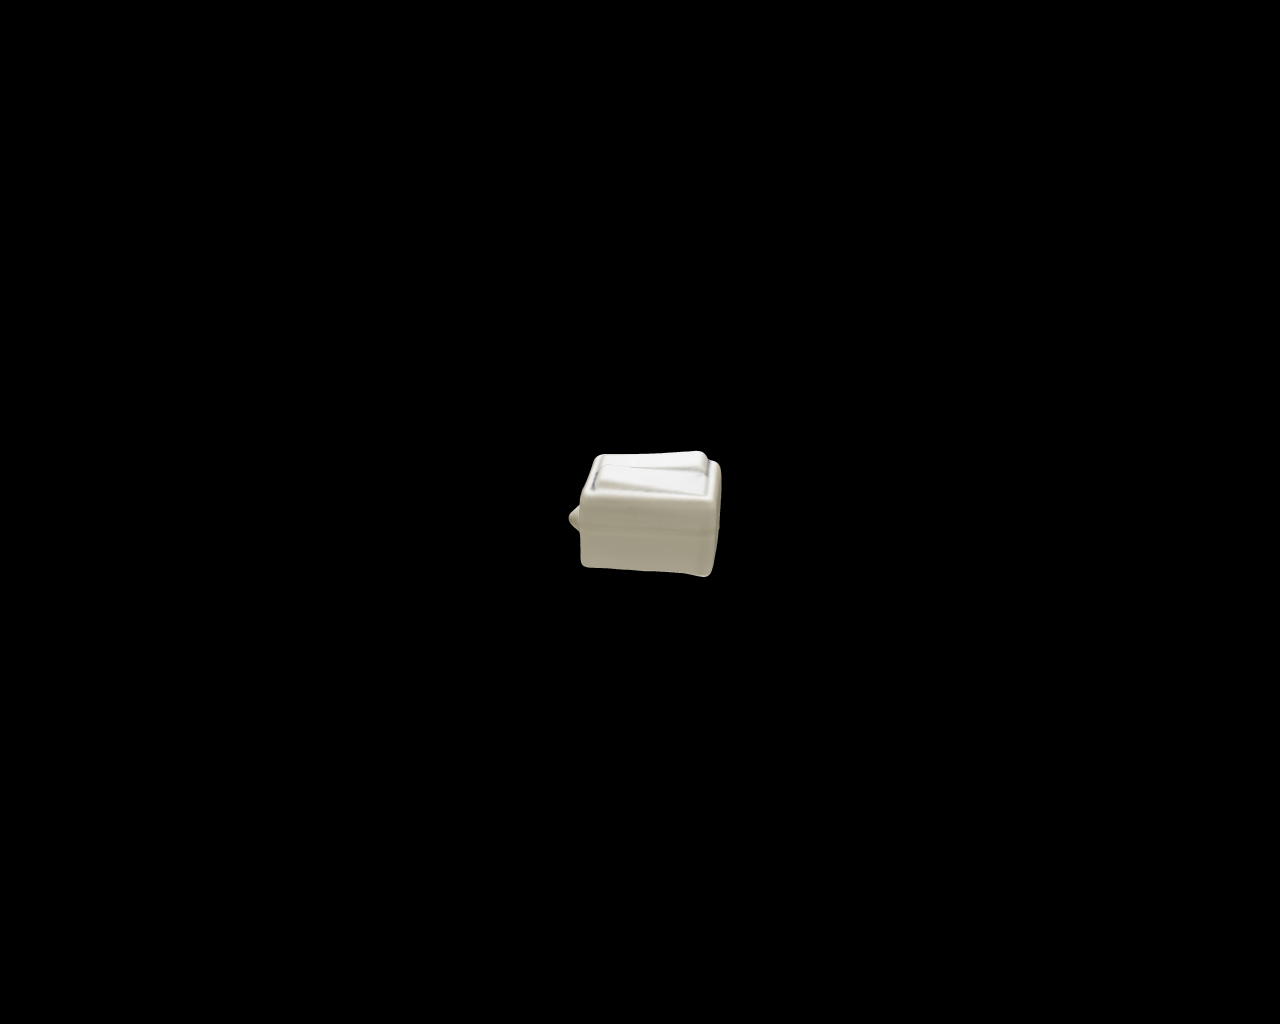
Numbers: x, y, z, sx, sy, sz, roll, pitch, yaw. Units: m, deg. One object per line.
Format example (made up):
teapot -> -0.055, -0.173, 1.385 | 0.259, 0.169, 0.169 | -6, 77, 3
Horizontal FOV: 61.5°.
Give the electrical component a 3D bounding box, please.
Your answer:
electrical component -> 0.001, -0.003, 0.650 | 0.096, 0.061, 0.062 | 4, 28, 7
